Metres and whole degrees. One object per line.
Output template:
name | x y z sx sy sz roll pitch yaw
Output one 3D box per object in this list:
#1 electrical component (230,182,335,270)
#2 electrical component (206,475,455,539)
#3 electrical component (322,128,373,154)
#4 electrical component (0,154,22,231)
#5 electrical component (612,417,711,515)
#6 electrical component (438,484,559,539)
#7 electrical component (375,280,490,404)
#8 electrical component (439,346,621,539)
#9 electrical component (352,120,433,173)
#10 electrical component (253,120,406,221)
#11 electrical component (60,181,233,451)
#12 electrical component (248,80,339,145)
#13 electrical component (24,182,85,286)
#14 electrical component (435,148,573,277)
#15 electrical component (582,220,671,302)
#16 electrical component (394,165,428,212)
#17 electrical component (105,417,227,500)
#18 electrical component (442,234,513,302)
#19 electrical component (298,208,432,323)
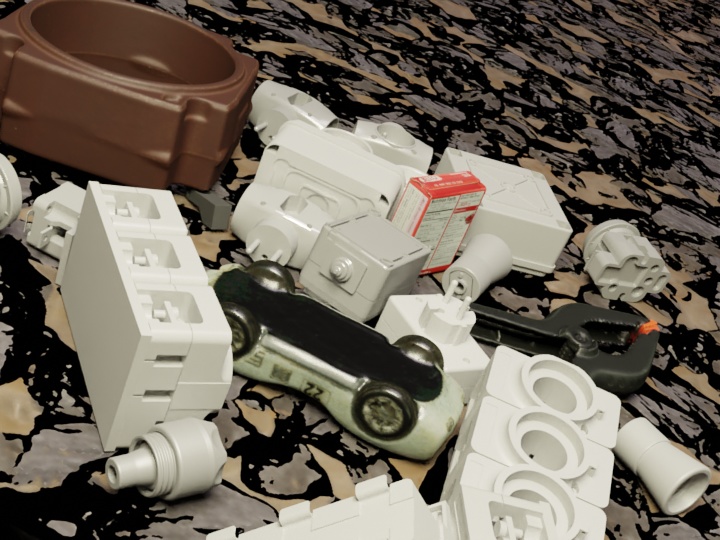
electrical component | -0.064 -0.026 0.833 0.077 0.043 0.079 26 31 4
electrical component | -0.018 0.147 0.506 0.078 0.121 0.063 -88 152 -58
electrical component | -0.022 -0.087 0.944 0.078 0.057 0.058 34 32 17
electrical component | -0.265 -0.049 0.719 0.078 0.058 0.057 38 36 24
electrical component | 0.213 0.137 0.771 0.044 0.044 0.065 -1 34 -36
electrical component | 0.061 0.192 0.531 0.062 0.089 0.150 16 31 -13
electrical component | 0.059 0.043 0.777 0.047 0.075 0.083 0 38 -35
electrical component | 0.106 0.125 0.671 0.089 0.061 0.150 24 40 1
electrical component | 0.028 -0.119 1.041 0.077 0.044 0.079 20 30 -6
electrical component | -0.027 -0.065 0.885 0.113 0.078 0.057 25 33 3
electrical component | -0.132 0.026 0.660 0.062 0.089 0.150 4 36 -30
electrical component | -0.071 -0.136 1.002 0.077 0.043 0.079 30 31 11
electrical component | -0.193 -0.028 0.750 0.064 0.042 0.081 28 30 10
electrical component | 0.127 -0.055 0.996 0.109 0.056 0.108 13 32 -17
electrical component | 0.243 -0.010 1.007 0.078 0.058 0.057 8 37 -25
electrical component | 0.039 -0.060 0.954 0.055 0.047 0.055 17 31 -11
electrical component | -0.109 0.106 0.595 0.062 0.043 0.043 -7 42 -39
electrical component | 0.096 0.001 0.905 0.044 0.044 0.065 32 36 14
electrical component | 0.000 0.000 0.810 0.062 0.061 0.096 34 24 17
